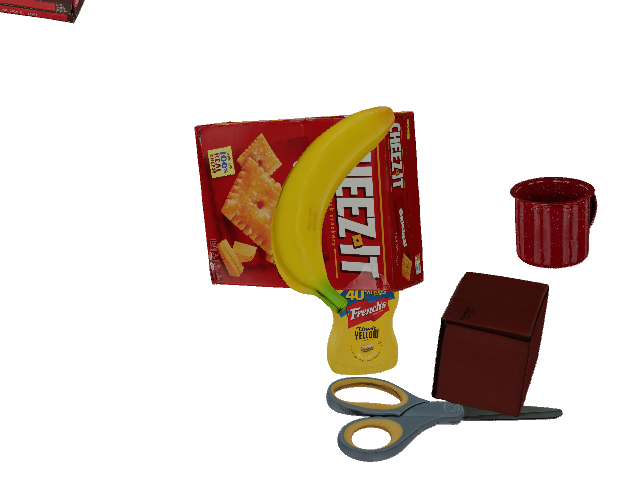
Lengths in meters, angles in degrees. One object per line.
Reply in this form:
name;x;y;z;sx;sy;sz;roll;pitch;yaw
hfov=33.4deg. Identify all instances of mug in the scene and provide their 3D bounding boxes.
mug;0.273;-0.023;1.219;0.117;0.081;0.093;-20;26;-34

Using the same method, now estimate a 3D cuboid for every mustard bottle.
mustard bottle;0.058;0.086;1.441;0.096;0.192;0.058;-4;22;-9

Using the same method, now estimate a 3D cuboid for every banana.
banana;0.004;-0.032;0.802;0.069;0.197;0.037;19;-34;-4

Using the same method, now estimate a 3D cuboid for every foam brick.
foam brick;0.100;0.058;0.627;0.053;0.051;0.078;10;23;17

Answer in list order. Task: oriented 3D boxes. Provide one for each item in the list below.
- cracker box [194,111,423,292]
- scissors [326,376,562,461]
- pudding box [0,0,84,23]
cracker box;-0.014;-0.037;1.031;0.214;0.164;0.072;1;10;32
scissors;0.100;0.158;0.899;0.202;0.016;0.096;10;40;9
pudding box;-0.237;-0.226;0.885;0.090;0.039;0.113;8;37;-5
